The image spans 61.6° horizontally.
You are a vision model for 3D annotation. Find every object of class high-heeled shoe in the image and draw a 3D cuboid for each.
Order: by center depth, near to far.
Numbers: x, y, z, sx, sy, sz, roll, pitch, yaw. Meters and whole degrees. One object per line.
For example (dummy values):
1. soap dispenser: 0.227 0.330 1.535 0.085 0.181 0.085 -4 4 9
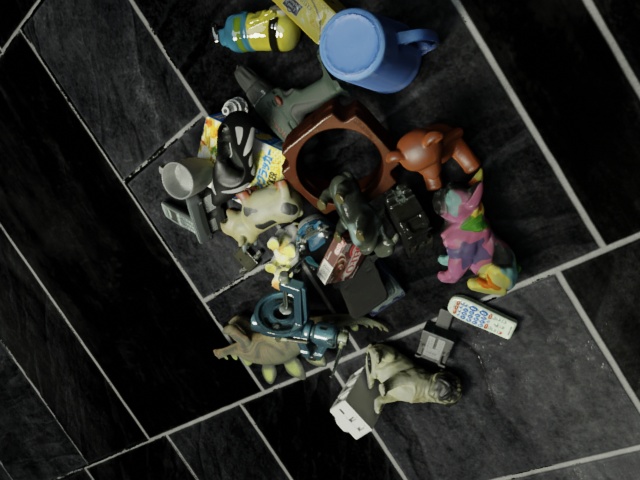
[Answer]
1. high-heeled shoe: -0.193 -0.153 1.097 0.086 0.145 0.248 35 116 10

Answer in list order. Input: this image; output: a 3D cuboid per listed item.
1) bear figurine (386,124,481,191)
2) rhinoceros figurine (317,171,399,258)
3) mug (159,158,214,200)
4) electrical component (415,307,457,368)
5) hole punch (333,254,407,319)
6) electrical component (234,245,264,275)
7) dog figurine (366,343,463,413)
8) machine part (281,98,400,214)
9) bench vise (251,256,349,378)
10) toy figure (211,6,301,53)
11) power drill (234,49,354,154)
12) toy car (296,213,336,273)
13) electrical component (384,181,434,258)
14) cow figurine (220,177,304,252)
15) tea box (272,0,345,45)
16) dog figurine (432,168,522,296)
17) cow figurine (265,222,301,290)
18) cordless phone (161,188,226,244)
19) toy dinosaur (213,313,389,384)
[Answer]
1. bear figurine: 0.206 -0.147 0.970 0.120 0.196 0.132 -27 98 26
2. rhinoceros figurine: 0.077 -0.041 1.039 0.073 0.112 0.190 -18 113 46
3. mug: -0.286 -0.142 1.167 0.110 0.107 0.080 18 116 23
4. electrical component: 0.259 0.210 1.168 0.075 0.048 0.119 23 119 14
5. hole punch: 0.113 0.103 1.182 0.142 0.092 0.116 -40 60 33
6. electrical component: -0.179 0.042 1.316 0.063 0.021 0.094 46 121 3
7. dog figurine: 0.209 0.297 1.212 0.191 0.172 0.121 -4 145 -11
8. machine part: 0.040 -0.162 1.064 0.201 0.087 0.201 -34 116 28
9. bench vise: -0.046 0.158 1.130 0.224 0.129 0.240 19 137 20
10. toy figure: -0.127 -0.418 1.084 0.180 0.082 0.089 -5 126 18
11. power drill: -0.048 -0.305 1.092 0.207 0.086 0.232 -31 96 26
12. toy car: -0.002 -0.004 1.162 0.109 0.161 0.103 -33 57 10
13. electrical component: 0.175 -0.033 1.062 0.058 0.134 0.115 -24 64 1
14. cow figurine: -0.125 -0.053 1.145 0.195 0.085 0.127 -16 100 22
15. tea box: -0.025 -0.451 1.015 0.169 0.098 0.068 45 120 5
16. dog figurine: 0.300 -0.019 1.012 0.192 0.108 0.219 14 121 13
17. cow figurine: -0.077 0.038 1.238 0.068 0.098 0.167 19 135 10
18. cordless phone: -0.325 -0.084 1.296 0.184 0.089 0.146 22 138 31
19. toy dinosaur: -0.072 0.234 1.300 0.472 0.105 0.198 -22 105 27
